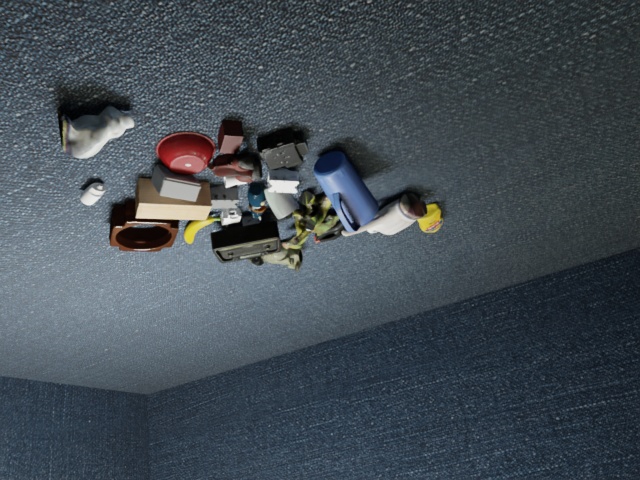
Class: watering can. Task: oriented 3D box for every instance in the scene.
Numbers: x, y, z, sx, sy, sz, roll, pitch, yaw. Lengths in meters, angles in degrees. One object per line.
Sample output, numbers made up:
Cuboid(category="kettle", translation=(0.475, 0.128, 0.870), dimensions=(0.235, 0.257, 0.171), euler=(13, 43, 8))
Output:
Cuboid(category="watering can", translation=(0.250, -0.078, 1.874), dimensions=(0.350, 0.105, 0.221), euler=(-11, 162, -48))

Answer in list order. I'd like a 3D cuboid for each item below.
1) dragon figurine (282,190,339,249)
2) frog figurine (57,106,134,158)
Cuboid(category="dragon figurine", translation=(0.006, -0.091, 1.817), dimensions=(0.406, 0.123, 0.243), euler=(-40, 164, 19))
Cuboid(category="frog figurine", translation=(-0.523, -0.254, 1.214), dimensions=(0.160, 0.122, 0.137), euler=(-6, -173, -32))
